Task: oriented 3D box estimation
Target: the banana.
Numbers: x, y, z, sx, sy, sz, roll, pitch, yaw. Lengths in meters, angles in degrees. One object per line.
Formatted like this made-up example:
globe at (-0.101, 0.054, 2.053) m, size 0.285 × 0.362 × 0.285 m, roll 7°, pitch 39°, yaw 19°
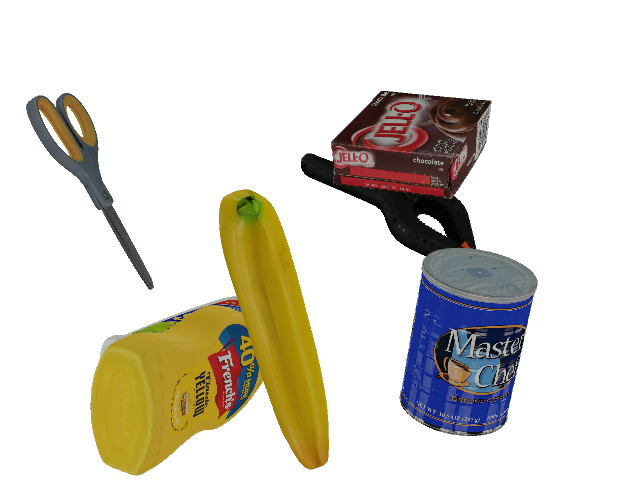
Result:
banana at (-0.028, 0.044, 0.617) m, size 0.037 × 0.198 × 0.069 m, roll -11°, pitch 34°, yaw 7°

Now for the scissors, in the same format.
scissors at (-0.203, -0.055, 0.992) m, size 0.016 × 0.201 × 0.096 m, roll -23°, pitch 27°, yaw 19°

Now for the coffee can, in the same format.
coffee can at (0.133, 0.091, 0.971) m, size 0.103 × 0.140 × 0.103 m, roll 6°, pitch 22°, yaw -3°

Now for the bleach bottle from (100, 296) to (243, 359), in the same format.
bleach bottle at (-0.109, 0.099, 1.116) m, size 0.103 × 0.068 × 0.250 m, roll 16°, pitch 23°, yaw 28°

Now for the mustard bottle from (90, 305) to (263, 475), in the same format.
mustard bottle at (-0.092, 0.101, 0.817) m, size 0.058 × 0.096 × 0.191 m, roll 11°, pitch 16°, yaw 28°

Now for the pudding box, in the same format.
pudding box at (0.068, -0.073, 0.783) m, size 0.090 × 0.039 × 0.113 m, roll 9°, pitch 28°, yaw 20°

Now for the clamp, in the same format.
clamp at (0.086, -0.045, 1.162) m, size 0.164 × 0.210 × 0.036 m, roll -15°, pitch -37°, yaw -28°
